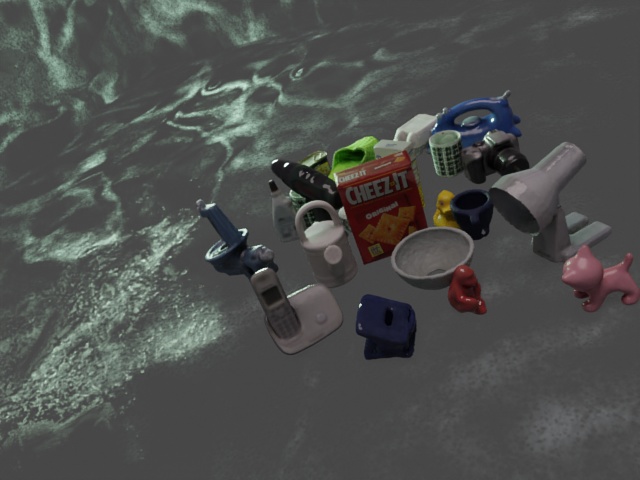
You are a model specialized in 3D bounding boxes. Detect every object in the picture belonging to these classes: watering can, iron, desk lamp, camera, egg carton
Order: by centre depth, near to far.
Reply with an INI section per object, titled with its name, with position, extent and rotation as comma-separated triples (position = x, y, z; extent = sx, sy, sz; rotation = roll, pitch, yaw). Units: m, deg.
[desk lamp]
position = 0.433, -0.064, 1.080
extent = 0.203, 0.214, 0.117
rotation = -30, 34, -14
[watering can]
position = 0.013, 0.003, 1.234
extent = 0.101, 0.194, 0.172
rotation = -36, 35, -22
[camera]
position = 0.429, -0.197, 1.382
extent = 0.143, 0.101, 0.136
rotation = -21, 33, -1
[iron]
position = 0.398, -0.312, 1.529
extent = 0.257, 0.142, 0.118
rotation = -7, 35, 20
[egg carton]
position = 0.290, -0.306, 1.648
extent = 0.150, 0.069, 0.107
rotation = -37, 36, -24

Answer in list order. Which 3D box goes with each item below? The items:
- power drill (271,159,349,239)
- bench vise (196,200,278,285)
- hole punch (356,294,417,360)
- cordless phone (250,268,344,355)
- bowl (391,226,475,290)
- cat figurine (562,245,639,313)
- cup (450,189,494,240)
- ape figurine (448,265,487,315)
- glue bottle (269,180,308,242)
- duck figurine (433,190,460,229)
[power drill]
position = -0.014, -0.085, 1.366
extent = 0.076, 0.209, 0.228
rotation = -40, 37, -26
[bench vise]
position = -0.193, -0.003, 1.336
extent = 0.206, 0.220, 0.121
rotation = -4, 36, 24
[hole punch]
position = 0.123, 0.154, 1.049
extent = 0.101, 0.091, 0.108
rotation = -8, 35, 19
[cordless phone]
position = -0.047, 0.118, 1.109
extent = 0.148, 0.185, 0.094
rotation = -30, 34, -13
[bowl]
position = 0.232, 0.049, 1.157
extent = 0.167, 0.075, 0.167
rotation = -15, 33, 10
[cat figurine]
position = 0.468, 0.058, 0.970
extent = 0.127, 0.118, 0.067
rotation = -15, 33, 9
[cup]
position = 0.329, -0.040, 1.213
extent = 0.091, 0.095, 0.117
rotation = -12, 34, 14
[ape figurine]
position = 0.271, 0.087, 1.062
extent = 0.075, 0.092, 0.078
rotation = 9, 43, 38
[glue bottle]
position = -0.091, -0.075, 1.427
extent = 0.078, 0.173, 0.037
rotation = -13, 34, 13
[duck figurine]
position = 0.289, -0.073, 1.293
extent = 0.077, 0.086, 0.104
rotation = -14, 33, 11
